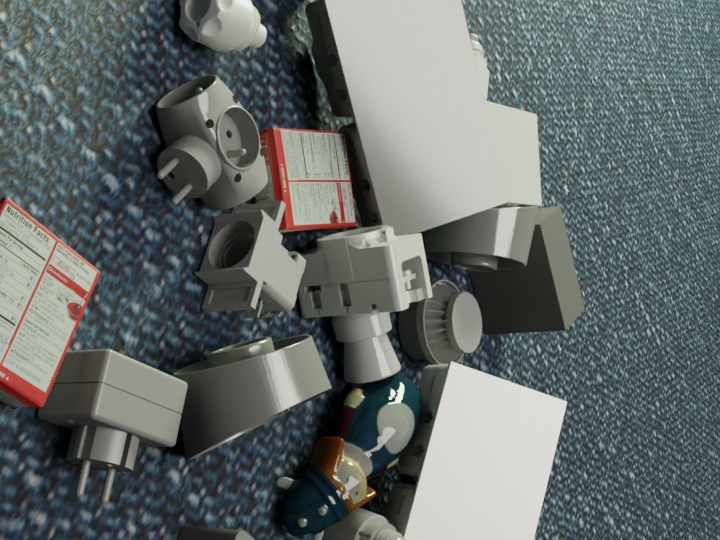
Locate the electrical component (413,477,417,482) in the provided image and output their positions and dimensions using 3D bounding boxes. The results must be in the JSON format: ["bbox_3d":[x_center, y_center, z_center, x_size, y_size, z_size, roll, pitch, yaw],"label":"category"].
[{"bbox_3d":[0.066,0.175,0.897,0.043,0.043,0.062,4,83,-55],"label":"electrical component"}]

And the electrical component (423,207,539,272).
[{"bbox_3d":[0.103,-0.033,0.936,0.099,0.099,0.064,17,77,-53],"label":"electrical component"}]

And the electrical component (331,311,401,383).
[{"bbox_3d":[0.004,0.054,0.824,0.045,0.045,0.055,-25,105,-54],"label":"electrical component"}]

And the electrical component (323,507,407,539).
[{"bbox_3d":[0.009,0.198,0.785,0.040,0.078,0.040,-10,104,-45],"label":"electrical component"}]

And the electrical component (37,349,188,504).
[{"bbox_3d":[-0.142,0.091,0.603,0.066,0.047,0.076,34,58,-48],"label":"electrical component"}]

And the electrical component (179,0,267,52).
[{"bbox_3d":[-0.088,-0.167,0.722,0.062,0.043,0.043,16,72,-55],"label":"electrical component"}]

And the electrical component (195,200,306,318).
[{"bbox_3d":[-0.071,-0.003,0.726,0.064,0.042,0.081,46,50,-47],"label":"electrical component"}]

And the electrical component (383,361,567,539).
[{"bbox_3d":[0.081,0.177,0.844,0.105,0.060,0.186,20,77,-17],"label":"electrical component"}]

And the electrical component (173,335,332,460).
[{"bbox_3d":[-0.068,0.078,0.673,0.099,0.099,0.064,-18,93,-55],"label":"electrical component"}]

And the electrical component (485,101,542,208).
[{"bbox_3d":[0.103,-0.102,0.975,0.150,0.062,0.089,0,87,-56],"label":"electrical component"}]

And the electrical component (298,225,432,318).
[{"bbox_3d":[0.000,0.000,0.785,0.050,0.089,0.055,-21,102,-55],"label":"electrical component"}]

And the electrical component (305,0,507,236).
[{"bbox_3d":[0.035,-0.128,0.836,0.105,0.060,0.186,-19,104,-17],"label":"electrical component"}]

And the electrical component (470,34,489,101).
[{"bbox_3d":[0.101,-0.184,1.003,0.040,0.040,0.078,33,58,-49],"label":"electrical component"}]

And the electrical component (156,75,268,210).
[{"bbox_3d":[-0.102,-0.072,0.686,0.079,0.044,0.077,-55,129,-44],"label":"electrical component"}]

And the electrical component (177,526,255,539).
[{"bbox_3d":[-0.090,0.207,0.654,0.050,0.056,0.089,53,45,-37],"label":"electrical component"}]
